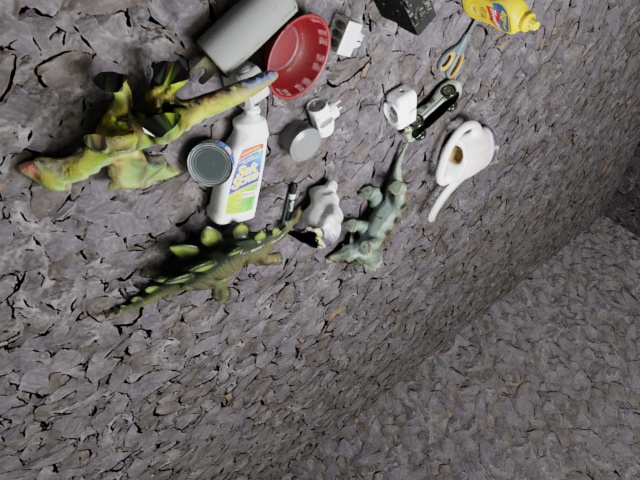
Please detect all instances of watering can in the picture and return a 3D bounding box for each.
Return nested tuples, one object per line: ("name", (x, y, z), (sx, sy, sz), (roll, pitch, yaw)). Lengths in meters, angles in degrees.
("watering can", (0.427, -0.220, 1.570), (0.226, 0.105, 0.339), (-24, 141, -30))

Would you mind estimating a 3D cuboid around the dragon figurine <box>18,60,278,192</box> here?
("dragon figurine", (-0.272, -0.166, 0.854), (0.413, 0.123, 0.238), (-18, 165, -26))

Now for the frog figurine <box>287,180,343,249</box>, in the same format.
("frog figurine", (0.004, -0.064, 1.266), (0.121, 0.136, 0.162), (39, 60, -21))
